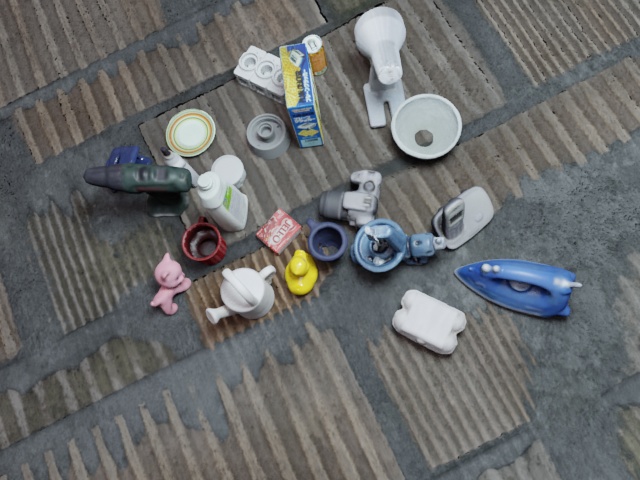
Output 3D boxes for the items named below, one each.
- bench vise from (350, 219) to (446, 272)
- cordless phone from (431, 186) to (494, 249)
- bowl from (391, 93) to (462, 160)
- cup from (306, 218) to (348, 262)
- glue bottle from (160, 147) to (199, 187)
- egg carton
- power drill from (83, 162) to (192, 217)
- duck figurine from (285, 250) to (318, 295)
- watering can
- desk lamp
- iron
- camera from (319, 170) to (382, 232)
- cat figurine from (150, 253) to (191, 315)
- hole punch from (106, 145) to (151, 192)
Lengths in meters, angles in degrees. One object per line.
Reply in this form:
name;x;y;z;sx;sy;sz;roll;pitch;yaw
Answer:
bench vise;0.164;-0.006;1.248;0.207;0.220;0.121;-20;74;0
cordless phone;0.320;-0.065;1.266;0.147;0.185;0.094;-41;74;-5
bowl;0.254;-0.263;1.384;0.167;0.075;0.167;-1;75;6
cup;0.012;0.005;1.326;0.092;0.095;0.117;-41;75;-5
glue bottle;-0.344;-0.183;1.373;0.078;0.173;0.037;30;80;13
egg carton;0.241;0.182;1.268;0.150;0.069;0.107;24;79;12
power drill;-0.402;-0.121;1.344;0.229;0.208;0.075;-3;75;5
duck figurine;-0.047;0.072;1.319;0.077;0.086;0.104;4;75;7
watering can;-0.171;0.119;1.263;0.100;0.194;0.173;26;79;12
desk lamp;0.155;-0.408;1.361;0.118;0.214;0.203;-10;74;4
iron;0.425;0.085;1.238;0.258;0.141;0.119;12;76;9
camera;0.070;-0.097;1.345;0.136;0.101;0.143;7;76;8
cat figurine;-0.355;0.101;1.327;0.067;0.118;0.128;23;78;12
hole punch;-0.490;-0.178;1.430;0.101;0.091;0.109;8;76;8
